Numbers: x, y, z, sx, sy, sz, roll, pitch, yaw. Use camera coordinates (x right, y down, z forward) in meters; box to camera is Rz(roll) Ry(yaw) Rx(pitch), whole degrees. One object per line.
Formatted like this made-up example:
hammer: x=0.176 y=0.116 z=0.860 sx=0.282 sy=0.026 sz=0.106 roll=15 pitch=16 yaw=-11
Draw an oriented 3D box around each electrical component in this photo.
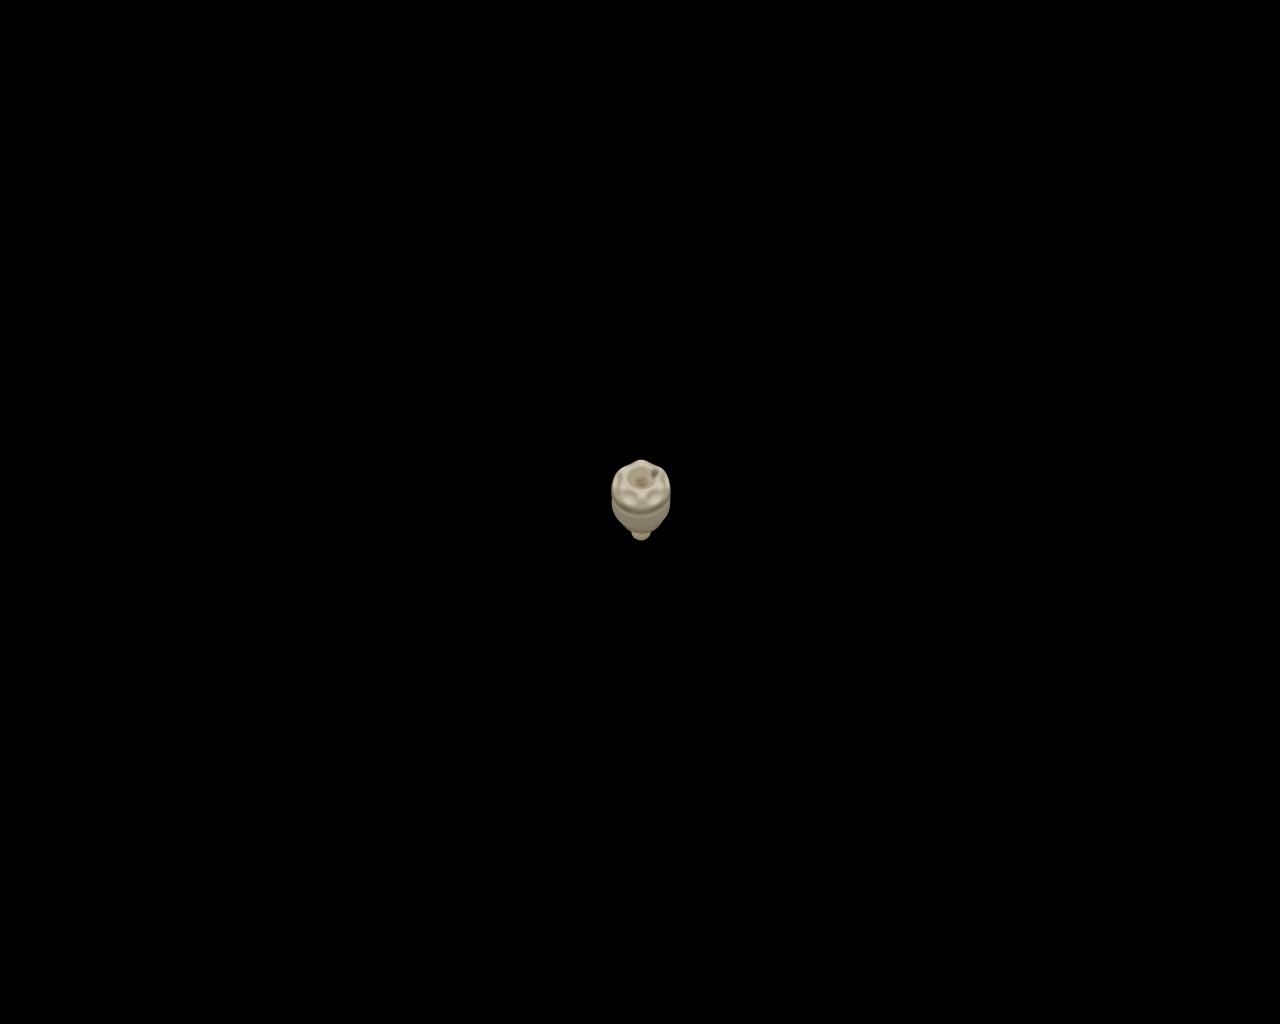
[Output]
electrical component: x=0.001 y=-0.003 z=0.650 sx=0.035 sy=0.035 sz=0.061 roll=0 pitch=-36 yaw=0
